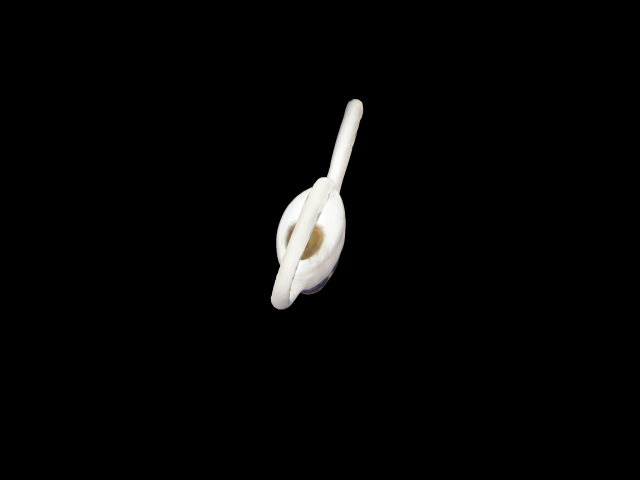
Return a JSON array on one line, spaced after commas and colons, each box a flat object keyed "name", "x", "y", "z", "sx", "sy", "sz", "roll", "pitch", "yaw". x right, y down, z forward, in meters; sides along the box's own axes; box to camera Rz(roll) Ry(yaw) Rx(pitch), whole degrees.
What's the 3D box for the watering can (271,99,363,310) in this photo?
[{"name": "watering can", "x": 0.003, "y": -0.043, "z": 0.850, "sx": 0.104, "sy": 0.352, "sz": 0.221, "roll": 21, "pitch": -17, "yaw": 6}]
